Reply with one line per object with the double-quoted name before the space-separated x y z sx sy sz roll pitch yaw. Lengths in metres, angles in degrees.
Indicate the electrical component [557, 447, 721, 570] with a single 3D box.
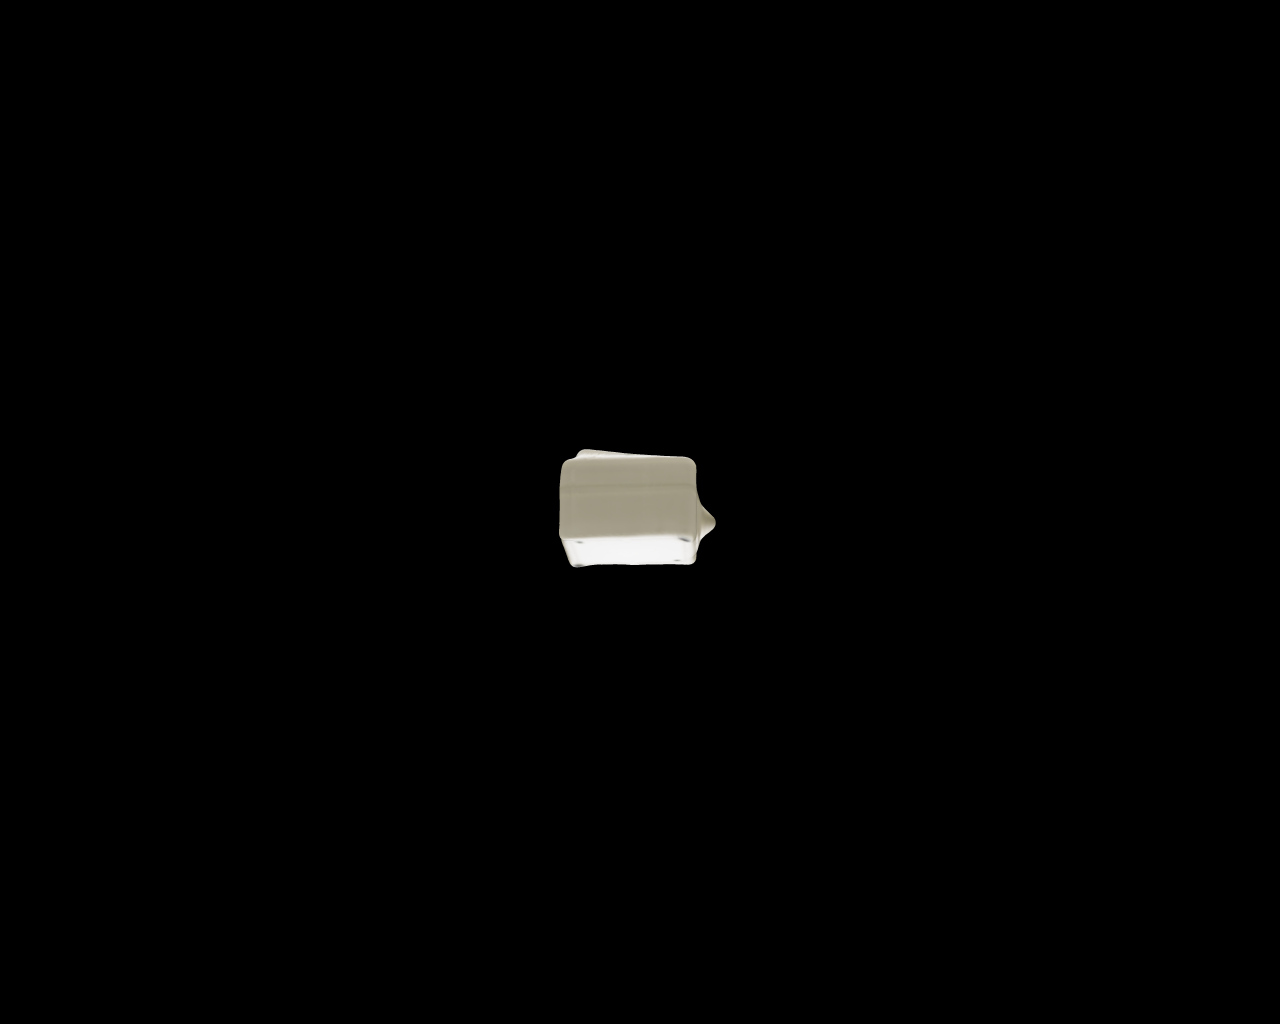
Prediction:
"electrical component" 0.001 -0.003 0.650 0.096 0.061 0.061 -1 -19 2
